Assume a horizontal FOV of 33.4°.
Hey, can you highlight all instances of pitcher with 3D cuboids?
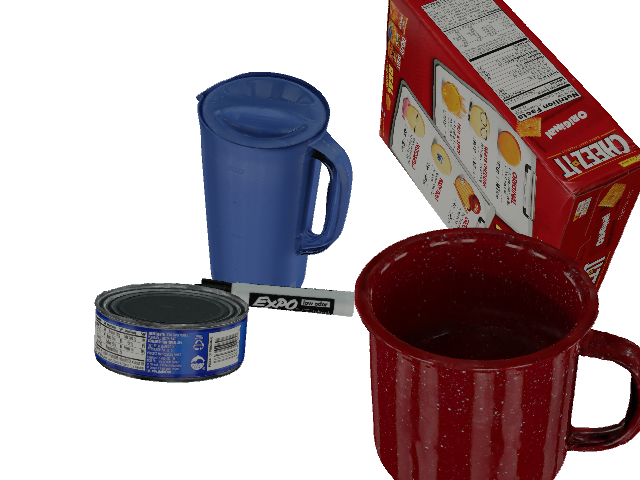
[{"bbox_3d":[-0.055,-0.042,1.135,0.145,0.243,0.149,-5,43,-11],"label":"pitcher"}]

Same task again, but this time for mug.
[{"bbox_3d":[0.073,0.054,0.428,0.117,0.081,0.093,7,34,16],"label":"mug"}]

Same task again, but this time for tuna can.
[{"bbox_3d":[-0.084,0.051,0.600,0.086,0.034,0.086,4,12,-1],"label":"tuna can"}]

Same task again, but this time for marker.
[{"bbox_3d":[-0.035,0.042,0.803,0.121,0.020,0.020,6,0,-4],"label":"marker"}]

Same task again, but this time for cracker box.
[{"bbox_3d":[0.125,-0.067,0.753,0.072,0.214,0.164,-24,-31,-16],"label":"cracker box"}]
